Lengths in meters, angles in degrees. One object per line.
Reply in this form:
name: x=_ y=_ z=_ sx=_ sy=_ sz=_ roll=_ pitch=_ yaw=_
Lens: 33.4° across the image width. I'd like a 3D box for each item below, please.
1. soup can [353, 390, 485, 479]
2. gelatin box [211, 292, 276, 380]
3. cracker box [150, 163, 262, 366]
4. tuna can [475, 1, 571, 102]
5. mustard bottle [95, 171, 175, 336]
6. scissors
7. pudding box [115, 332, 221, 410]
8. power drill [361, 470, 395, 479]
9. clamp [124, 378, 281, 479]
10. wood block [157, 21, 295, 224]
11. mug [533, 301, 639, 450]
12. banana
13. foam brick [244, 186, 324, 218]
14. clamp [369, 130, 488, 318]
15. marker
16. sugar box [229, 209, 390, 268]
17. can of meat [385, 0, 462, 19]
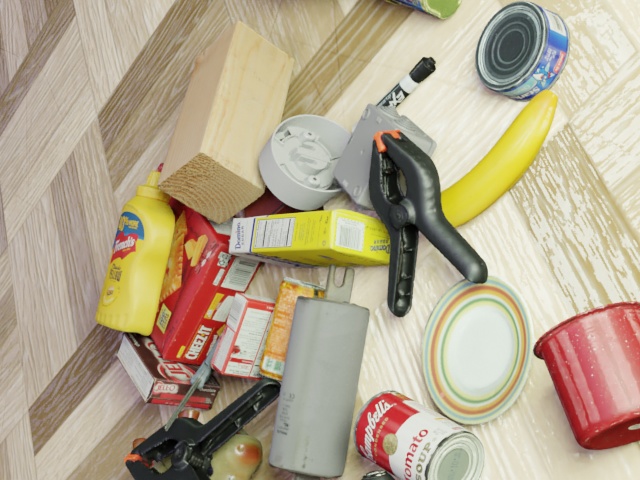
soup can: x=0.086 y=0.181 z=0.937 sx=0.102 sy=0.068 sz=0.068 roll=22 pitch=96 yaw=52
gelatin box: x=-0.070 y=0.106 z=1.156 sx=0.030 sy=0.073 sz=0.089 roll=31 pitch=104 yaw=53
cracker box: x=-0.169 y=0.026 z=1.311 sx=0.164 sy=0.072 sz=0.214 roll=-61 pitch=39 yaw=17
tuna can: x=0.181 y=-0.170 z=0.959 sx=0.086 sy=0.033 sz=0.086 roll=-21 pitch=62 yaw=47
mustard bottle: x=-0.213 y=0.013 z=1.263 sx=0.096 sy=0.058 sz=0.191 roll=8 pitch=84 yaw=57
scissors: x=-0.135 y=0.160 z=1.182 sx=0.201 sy=0.016 sz=0.096 roll=-58 pitch=-2 yaw=-45
pudding box: x=-0.182 y=0.155 z=1.270 sx=0.114 sy=0.089 sz=0.039 roll=39 pitch=110 yaw=51
power drill: x=0.023 y=0.306 z=0.961 sx=0.188 sy=0.057 sz=0.184 roll=-22 pitch=75 yaw=50
clamp: x=-0.130 y=0.233 z=1.092 sx=0.210 sy=0.036 sz=0.164 roll=-20 pitch=45 yaw=38
wood block: x=-0.104 y=-0.135 z=1.217 sx=0.091 sy=0.090 sz=0.206 roll=-33 pitch=36 yaw=42
mug: x=0.212 y=0.108 z=0.793 sx=0.117 sy=0.093 sz=0.081 roll=108 pitch=150 yaw=-57
banana: x=0.143 y=-0.058 z=0.968 sx=0.198 sy=0.037 sz=0.069 roll=-37 pitch=51 yaw=39
foam brick: x=-0.041 y=-0.039 z=1.185 sx=0.078 sy=0.052 sz=0.051 roll=-38 pitch=51 yaw=37
clamp: x=0.080 y=-0.014 z=0.977 sx=0.120 sy=0.039 sz=0.171 roll=-37 pitch=65 yaw=39
marker: x=0.077 y=-0.146 z=1.097 sx=0.121 sy=0.020 sz=0.020 roll=-43 pitch=48 yaw=36
sugar box: x=-0.007 y=0.002 z=1.094 sx=0.177 sy=0.093 sz=0.048 roll=-7 pitch=73 yaw=52
can of meat: x=0.110 y=-0.278 z=1.068 sx=0.084 sy=0.057 sz=0.102 roll=36 pitch=108 yaw=48
